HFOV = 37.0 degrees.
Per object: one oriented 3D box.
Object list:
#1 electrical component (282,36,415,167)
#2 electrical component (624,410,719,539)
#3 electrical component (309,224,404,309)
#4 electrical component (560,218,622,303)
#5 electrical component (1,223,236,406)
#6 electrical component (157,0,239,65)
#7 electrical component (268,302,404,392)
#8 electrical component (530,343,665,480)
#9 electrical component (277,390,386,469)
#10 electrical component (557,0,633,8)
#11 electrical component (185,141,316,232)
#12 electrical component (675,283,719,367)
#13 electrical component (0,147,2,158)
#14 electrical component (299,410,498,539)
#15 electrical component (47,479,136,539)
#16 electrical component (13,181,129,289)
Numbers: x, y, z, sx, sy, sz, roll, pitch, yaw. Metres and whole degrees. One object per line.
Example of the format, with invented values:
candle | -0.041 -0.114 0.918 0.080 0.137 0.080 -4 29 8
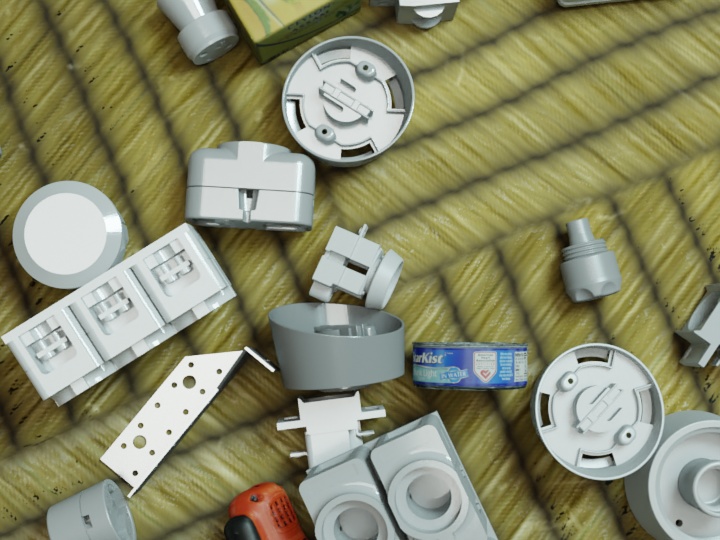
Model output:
electrical component | -0.010 -0.126 0.821 0.099 0.064 0.099 0 85 -1
electrical component | 0.259 0.160 0.803 0.108 0.060 0.108 0 85 -1
electrical component | 0.000 0.000 0.820 0.055 0.048 0.066 23 85 9
electrical component | 0.174 -0.008 0.825 0.043 0.043 0.062 -14 84 -2
electrical component | -0.171 0.033 0.789 0.150 0.089 0.061 -32 92 -4
electrical component | -0.125 -0.194 0.834 0.045 0.045 0.055 -30 87 -3
electrical component | -0.015 0.055 0.791 0.099 0.099 0.064 -6 91 -2
electrical component | 0.176 0.104 0.805 0.099 0.064 0.099 0 85 -1
electrical component | -0.020 0.124 0.811 0.081 0.042 0.063 -7 89 -1
electrical component | 0.206 -0.269 0.841 0.109 0.056 0.108 -6 85 -2
electrical component | -0.082 -0.063 0.819 0.095 0.053 0.059 3 85 -1
electrical component | 0.286 0.047 0.824 0.064 0.042 0.081 35 86 0
electrical component | -0.300 -0.118 0.827 0.044 0.044 0.065 -6 80 -2
electrical component | 0.045 0.208 0.750 0.105 0.060 0.186 -26 89 6
electrical component | -0.199 0.189 0.796 0.047 0.055 0.055 -23 86 1
electrical component | -0.217 -0.024 0.815 0.080 0.051 0.080 0 85 -1
